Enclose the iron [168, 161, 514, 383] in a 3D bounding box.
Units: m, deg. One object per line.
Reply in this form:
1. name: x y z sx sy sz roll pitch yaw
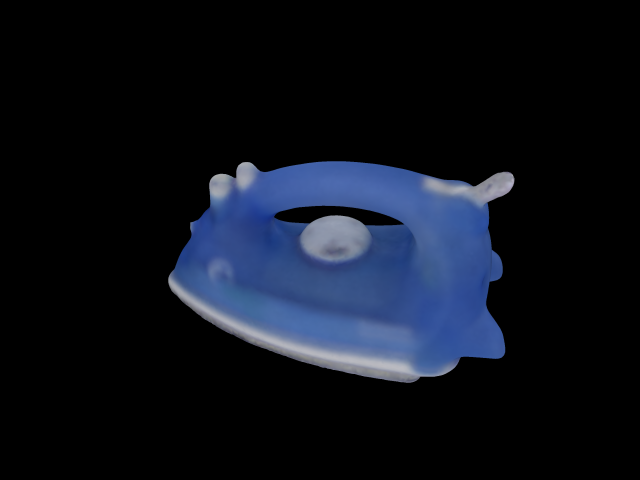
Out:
1. iron: 0.004 0.001 0.400 0.258 0.141 0.118 7 39 9
